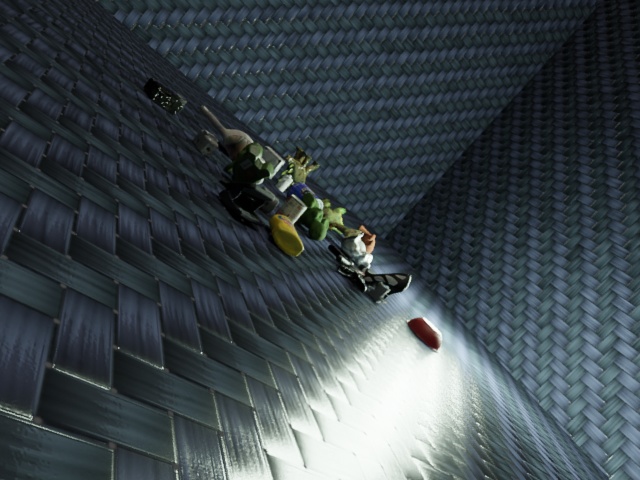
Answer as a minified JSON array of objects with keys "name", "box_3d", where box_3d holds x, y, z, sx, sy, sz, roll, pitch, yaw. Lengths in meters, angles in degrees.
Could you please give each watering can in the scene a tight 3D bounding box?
[{"name":"watering can","box_3d":[-0.356,-0.408,2.091,0.344,0.103,0.228,40,9,-21]}]

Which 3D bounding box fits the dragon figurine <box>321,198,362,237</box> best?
[{"name":"dragon figurine","box_3d":[0.007,-0.118,2.337,0.412,0.121,0.244,28,12,12]}]

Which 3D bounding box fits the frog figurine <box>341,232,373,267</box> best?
[{"name":"frog figurine","box_3d":[0.158,0.055,2.203,0.137,0.123,0.160,116,-38,-89]}]
